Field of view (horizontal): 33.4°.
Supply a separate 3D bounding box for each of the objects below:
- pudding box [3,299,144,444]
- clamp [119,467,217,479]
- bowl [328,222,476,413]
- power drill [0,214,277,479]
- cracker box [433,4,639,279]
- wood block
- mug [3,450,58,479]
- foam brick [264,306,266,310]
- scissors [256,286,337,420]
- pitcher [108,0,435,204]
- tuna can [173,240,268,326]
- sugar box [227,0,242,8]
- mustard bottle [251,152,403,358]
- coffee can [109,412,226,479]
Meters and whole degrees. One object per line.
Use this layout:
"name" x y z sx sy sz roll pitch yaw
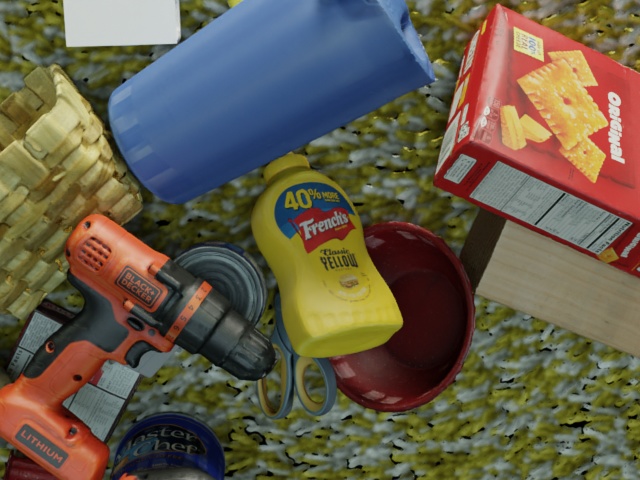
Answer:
"pudding box" -0.218 0.118 0.942 0.113 0.039 0.090 28 100 -6
"clamp" -0.074 0.220 0.827 0.171 0.039 0.120 36 95 -10
"bowl" 0.073 0.067 0.921 0.162 0.055 0.162 -5 81 35
"power drill" -0.151 0.100 0.824 0.184 0.057 0.188 36 97 -1
"cracker box" 0.213 -0.080 0.874 0.213 0.164 0.072 23 143 -7
"wood block" 0.235 0.033 0.932 0.206 0.091 0.090 21 98 -8
"mug" -0.244 0.249 0.938 0.081 0.093 0.117 13 91 -12
"foam brick" -0.082 0.058 0.920 0.053 0.078 0.051 30 95 -10
"scissors" -0.017 0.067 0.933 0.096 0.016 0.202 17 104 38
"pitcher" -0.037 -0.125 0.847 0.243 0.145 0.149 -28 118 16
"tuna can" -0.086 0.044 0.859 0.086 0.034 0.086 0 95 2
"sugar box" -0.056 -0.271 0.875 0.093 0.048 0.176 -21 103 0
"mustard bottle" -0.006 0.001 0.891 0.096 0.058 0.192 -6 61 -31
"coffee can" -0.132 0.219 0.915 0.102 0.140 0.103 -1 101 -5
